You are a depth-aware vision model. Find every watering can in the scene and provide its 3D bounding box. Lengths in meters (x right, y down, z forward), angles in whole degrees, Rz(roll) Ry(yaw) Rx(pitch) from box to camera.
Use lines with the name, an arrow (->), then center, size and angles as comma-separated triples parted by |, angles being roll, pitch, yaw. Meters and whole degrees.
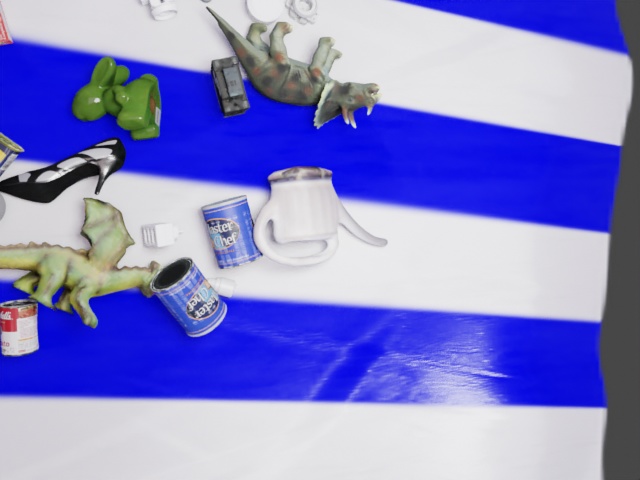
watering can -> 0.004, -0.060, 1.184 | 0.349, 0.103, 0.224 | -7, 90, -31

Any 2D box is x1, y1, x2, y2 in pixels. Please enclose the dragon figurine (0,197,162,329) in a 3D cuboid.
dragon figurine -> -0.504, 0.025, 1.055 | 0.406, 0.122, 0.245 | 36, 76, -22
